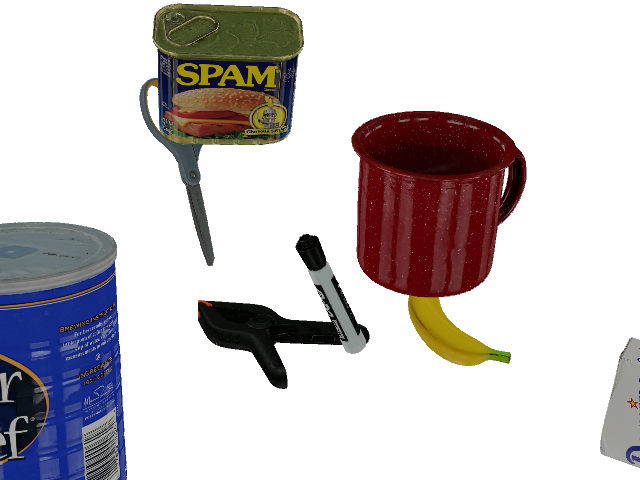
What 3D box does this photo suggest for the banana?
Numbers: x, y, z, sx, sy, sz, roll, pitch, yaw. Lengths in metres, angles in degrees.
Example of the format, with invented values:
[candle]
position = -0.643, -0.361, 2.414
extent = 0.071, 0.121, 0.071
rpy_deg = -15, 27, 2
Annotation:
[banana]
position = 0.137, 0.093, 1.207
extent = 0.069, 0.037, 0.198
rpy_deg = 5, 24, -25

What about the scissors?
[scissors]
position = -0.126, -0.083, 1.130
extent = 0.096, 0.202, 0.016
rpy_deg = -33, 13, -34

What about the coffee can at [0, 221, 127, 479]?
[coffee can]
position = -0.152, 0.071, 0.544
extent = 0.103, 0.140, 0.103
rpy_deg = 0, 16, 0

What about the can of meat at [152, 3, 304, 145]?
[can of meat]
position = -0.066, -0.115, 0.753
extent = 0.102, 0.057, 0.084
rpy_deg = 1, -43, -7

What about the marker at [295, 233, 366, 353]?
[marker]
position = 0.008, 0.042, 0.834
extent = 0.020, 0.121, 0.020
rpy_deg = -15, 37, 12

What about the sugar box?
[sugar box]
position = 0.306, 0.146, 0.803
extent = 0.176, 0.093, 0.048
rpy_deg = 15, 27, 22

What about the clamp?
[clamp]
position = -0.070, 0.112, 1.246
extent = 0.210, 0.036, 0.164
rpy_deg = 13, 22, 29

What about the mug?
[mug]
position = 0.073, -0.023, 0.627
extent = 0.117, 0.081, 0.093
rpy_deg = -17, 35, -30
